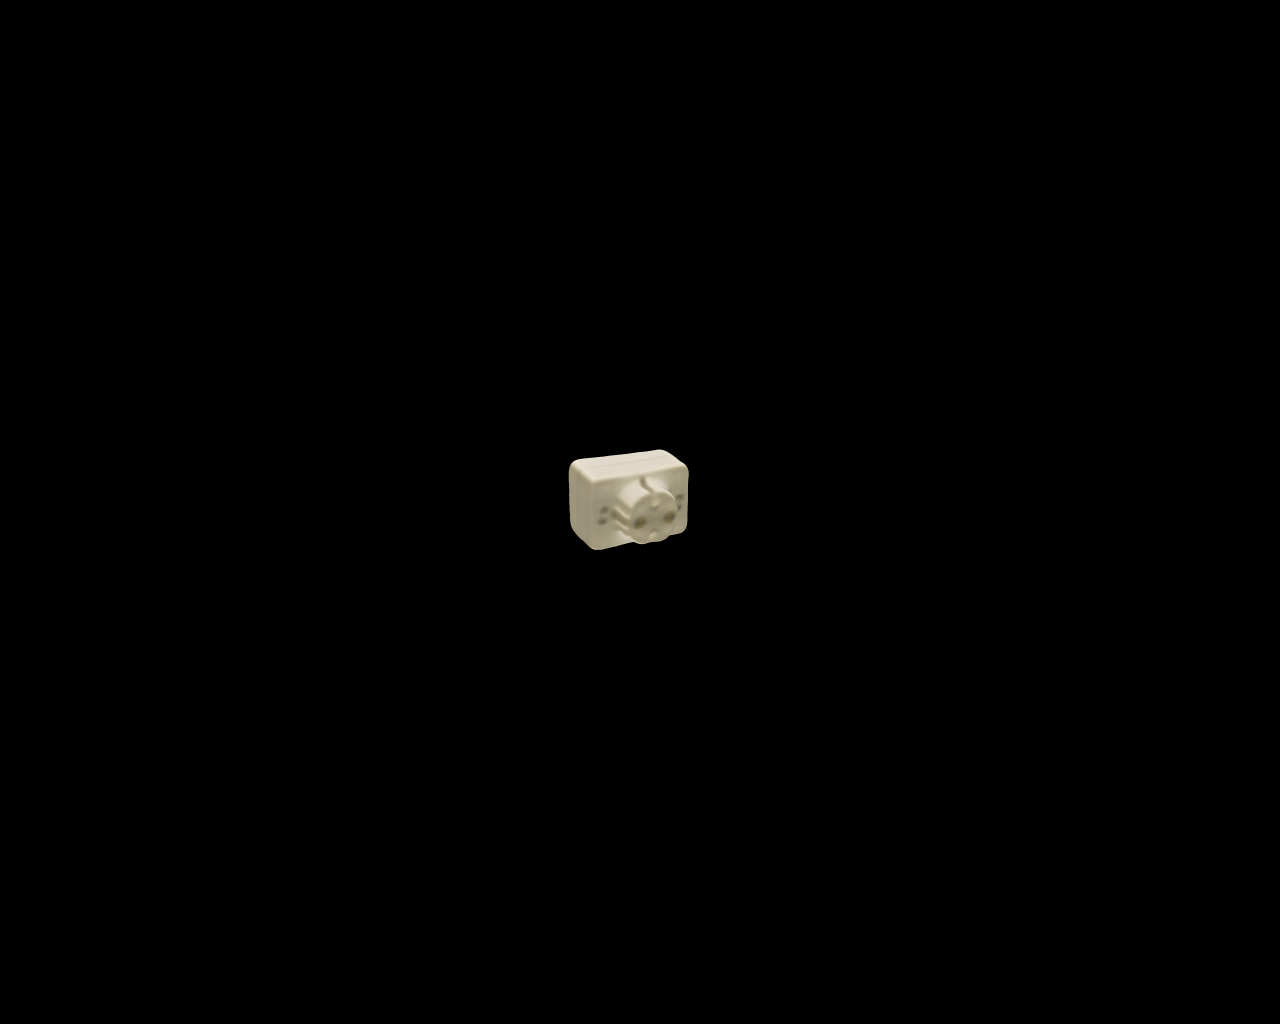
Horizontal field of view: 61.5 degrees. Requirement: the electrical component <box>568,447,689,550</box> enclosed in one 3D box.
[{"bbox_3d":[0.001,-0.003,0.650,0.066,0.047,0.077,-10,24,-22],"label":"electrical component"}]
